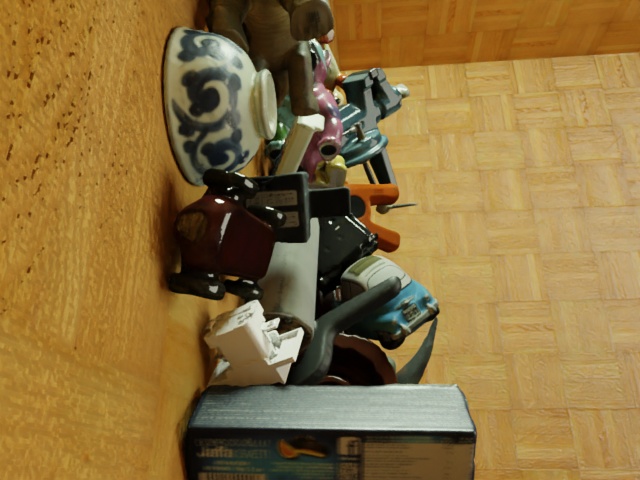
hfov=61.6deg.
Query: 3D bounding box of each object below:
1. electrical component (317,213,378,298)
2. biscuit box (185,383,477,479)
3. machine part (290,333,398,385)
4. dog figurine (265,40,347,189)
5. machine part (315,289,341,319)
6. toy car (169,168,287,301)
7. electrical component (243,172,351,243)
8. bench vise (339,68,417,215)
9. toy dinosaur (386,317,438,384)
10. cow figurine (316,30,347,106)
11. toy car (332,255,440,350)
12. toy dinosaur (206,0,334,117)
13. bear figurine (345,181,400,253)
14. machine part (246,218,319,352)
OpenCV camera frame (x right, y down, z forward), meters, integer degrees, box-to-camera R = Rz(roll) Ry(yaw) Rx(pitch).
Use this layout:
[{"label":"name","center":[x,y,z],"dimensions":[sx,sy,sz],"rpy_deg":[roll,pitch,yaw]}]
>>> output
[{"label":"electrical component","center":[-0.002,-0.002,0.762],"dimensions":[0.115,0.134,0.058],"rpy_deg":[-43,158,-18]},{"label":"biscuit box","center":[0.007,0.146,0.396],"dimensions":[0.063,0.203,0.059],"rpy_deg":[-78,168,-74]},{"label":"machine part","center":[0.011,0.195,0.629],"dimensions":[0.056,0.179,0.179],"rpy_deg":[87,4,-53]},{"label":"dog figurine","center":[-0.020,-0.185,0.798],"dimensions":[0.191,0.109,0.219],"rpy_deg":[77,9,-60]},{"label":"machine part","center":[0.000,0.147,0.868],"dimensions":[0.201,0.087,0.201],"rpy_deg":[84,-1,-48]},{"label":"toy car","center":[-0.070,0.003,0.435],"dimensions":[0.202,0.053,0.089],"rpy_deg":[50,53,-83]},{"label":"electrical component","center":[-0.028,-0.033,0.556],"dimensions":[0.048,0.119,0.074],"rpy_deg":[-63,153,-80]},{"label":"bench vise","center":[0.087,-0.163,0.933],"dimensions":[0.224,0.129,0.240],"rpy_deg":[-42,118,-34]},{"label":"toy dinosaur","center":[0.063,0.305,0.789],"dimensions":[0.192,0.131,0.404],"rpy_deg":[-35,144,-65]},{"label":"cow figurine","center":[-0.011,-0.296,0.972],"dimensions":[0.127,0.085,0.194],"rpy_deg":[38,-14,40]},{"label":"toy car","center":[0.075,0.073,0.703],"dimensions":[0.102,0.109,0.162],"rpy_deg":[60,-16,-10]},{"label":"toy dinosaur","center":[-0.055,-0.254,0.482],"dimensions":[0.471,0.105,0.198],"rpy_deg":[103,-21,-73]},{"label":"bear figurine","center":[0.033,-0.022,0.909],"dimensions":[0.196,0.132,0.120],"rpy_deg":[145,-51,-62]},{"label":"machine part","center":[-0.042,0.041,0.617],"dimensions":[0.079,0.079,0.243],"rpy_deg":[83,6,-46]}]
